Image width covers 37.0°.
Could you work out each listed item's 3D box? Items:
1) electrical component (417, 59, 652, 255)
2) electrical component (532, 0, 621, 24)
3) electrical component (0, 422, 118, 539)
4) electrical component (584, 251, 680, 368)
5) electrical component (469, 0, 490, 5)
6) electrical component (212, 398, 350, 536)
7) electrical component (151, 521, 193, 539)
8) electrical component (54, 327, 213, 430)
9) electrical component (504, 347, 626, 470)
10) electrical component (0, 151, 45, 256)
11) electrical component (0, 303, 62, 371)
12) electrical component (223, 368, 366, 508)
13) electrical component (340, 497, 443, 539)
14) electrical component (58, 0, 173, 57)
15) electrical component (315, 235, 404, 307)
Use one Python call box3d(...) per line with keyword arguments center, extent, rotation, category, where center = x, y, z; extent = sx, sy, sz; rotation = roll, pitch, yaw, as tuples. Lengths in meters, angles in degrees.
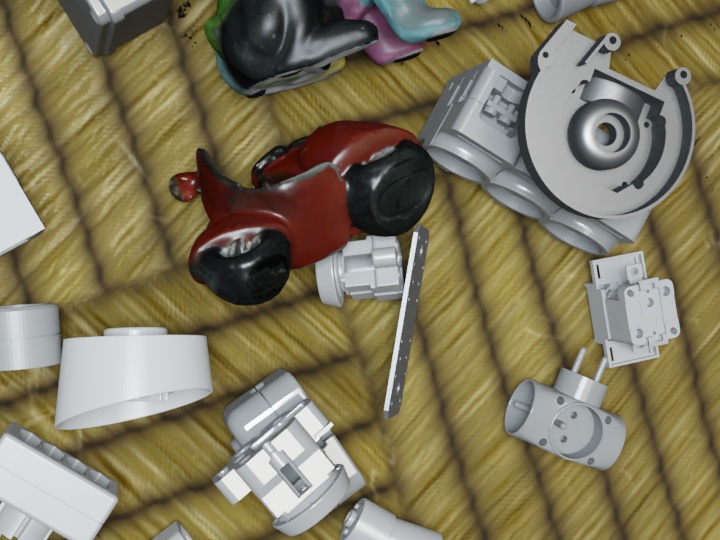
box3d(center=(0.123, -0.074, 0.750), extent=(0.150, 0.089, 0.061), rotation=(30, 84, -12), category="electrical component")
box3d(center=(0.163, -0.208, 0.783), extent=(0.065, 0.044, 0.044), rotation=(-17, 95, -18), category="electrical component")
box3d(center=(-0.212, 0.154, 0.694), extent=(0.083, 0.047, 0.075), rotation=(34, 84, -11), category="electrical component")
box3d(center=(0.199, 0.029, 0.784), extent=(0.042, 0.064, 0.081), rotation=(-11, 94, -12), category="electrical component")
box3d(center=(0.101, -0.223, 0.767), extent=(0.078, 0.040, 0.040), rotation=(-37, 99, -11), category="electrical component")
box3d(center=(-0.043, 0.127, 0.673), extent=(0.078, 0.058, 0.057), rotation=(-40, 97, -10), category="electrical component")
box3d(center=(-0.117, 0.225, 0.715), extent=(0.059, 0.054, 0.095), rotation=(-37, 99, -10), category="electrical component")
box3d(center=(-0.144, 0.069, 0.685), extent=(0.099, 0.099, 0.064), rotation=(0, 85, -14), category="electrical component")
box3d(center=(0.156, 0.096, 0.783), extent=(0.077, 0.044, 0.079), rotation=(23, 90, -13), category="electrical component")
box3d(center=(-0.289, -0.080, 0.664), extent=(0.105, 0.060, 0.186), rotation=(-30, 98, -11), category="electrical component")
box3d(center=(-0.259, 0.063, 0.678), extent=(0.138, 0.052, 0.073), rotation=(-4, 92, -13), category="electrical component")
box3d(center=(-0.048, 0.122, 0.730), extent=(0.059, 0.054, 0.095), rotation=(-35, 99, -11), category="electrical component")
box3d(center=(0.019, 0.189, 0.755), extent=(0.065, 0.044, 0.044), rotation=(31, 84, -7), category="electrical component")
box3d(center=(-0.167, -0.199, 0.668), extent=(0.056, 0.109, 0.108), rotation=(-33, 98, -14), category="electrical component")
box3d(center=(0.000, 0.000, 0.738), extent=(0.055, 0.066, 0.048), rotation=(-6, 75, 7), category="electrical component")
